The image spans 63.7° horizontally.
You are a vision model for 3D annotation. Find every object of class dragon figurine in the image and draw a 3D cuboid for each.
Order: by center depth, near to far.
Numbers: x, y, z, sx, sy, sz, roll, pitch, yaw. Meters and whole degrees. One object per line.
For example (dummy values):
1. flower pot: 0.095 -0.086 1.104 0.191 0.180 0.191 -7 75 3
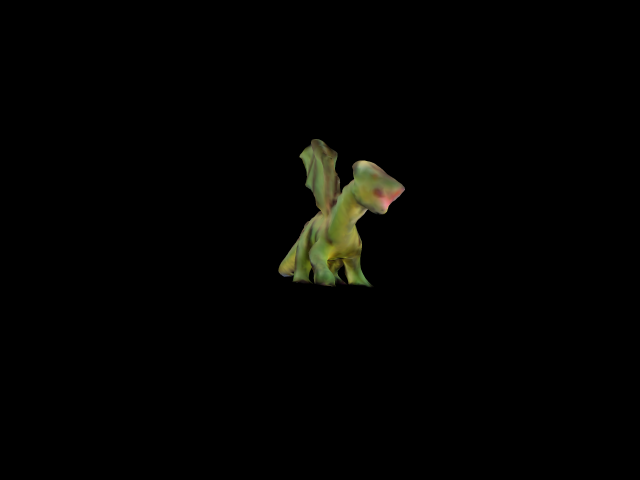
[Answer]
1. dragon figurine: 0.003 -0.043 0.850 0.122 0.243 0.409 1 -1 -28
